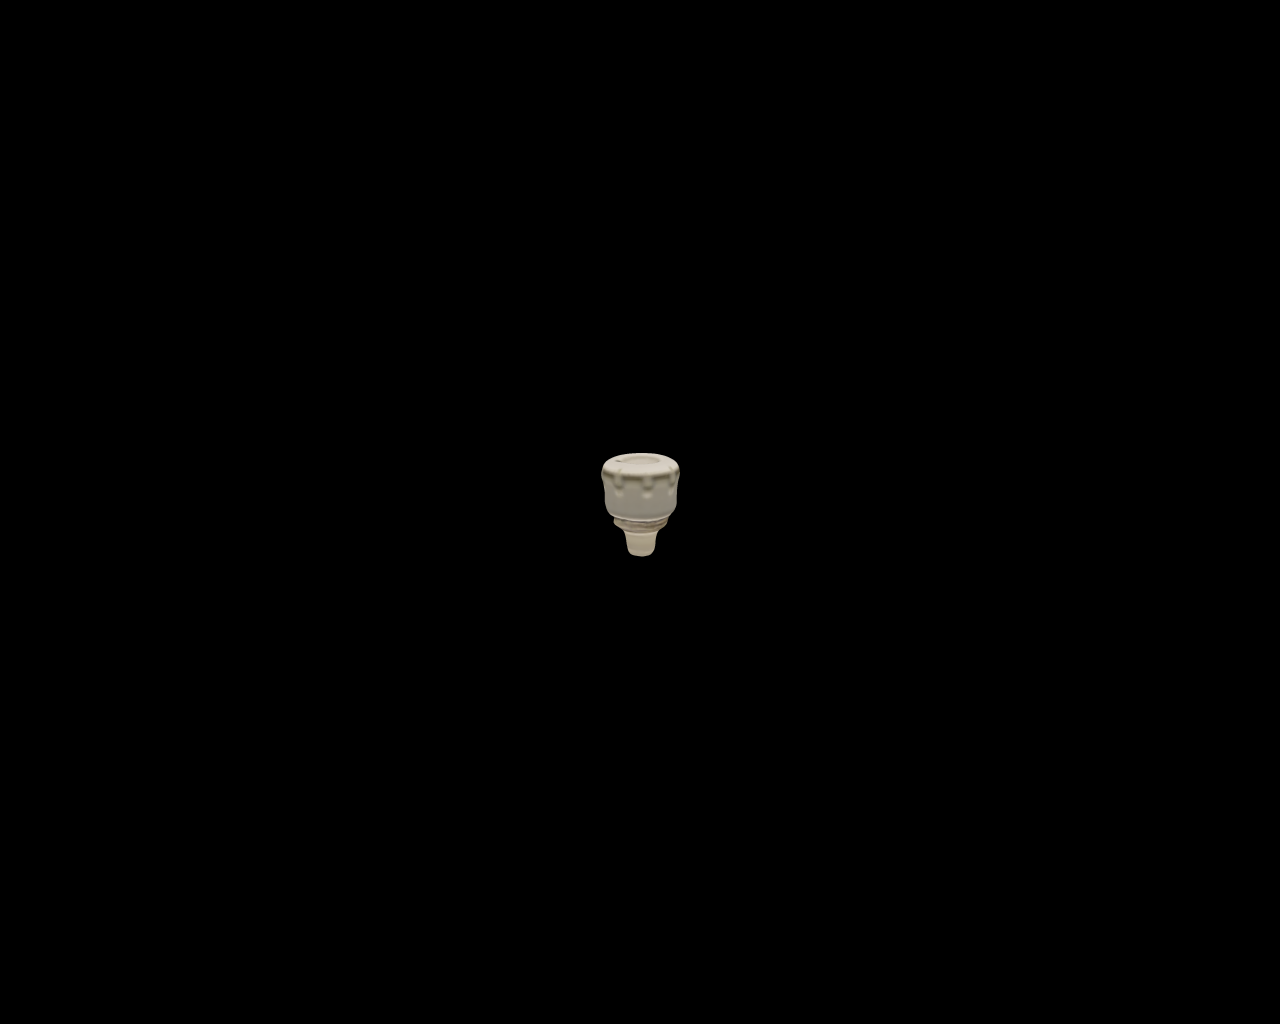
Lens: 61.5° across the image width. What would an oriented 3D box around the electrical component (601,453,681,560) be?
[{"bbox_3d":[0.001,-0.003,0.650,0.048,0.062,0.048,0,17,0],"label":"electrical component"}]
